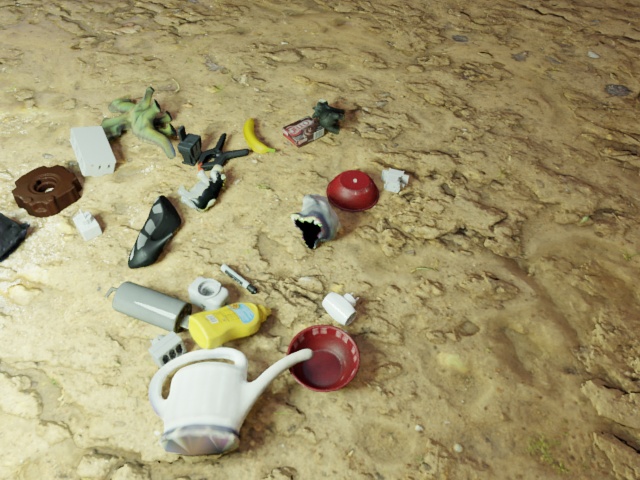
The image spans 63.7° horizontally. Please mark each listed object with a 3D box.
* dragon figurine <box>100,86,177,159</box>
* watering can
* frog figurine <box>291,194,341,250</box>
[{"bbox_3d":[-0.606,-0.357,1.670,0.243,0.119,0.419,-24,50,-1],"label":"dragon figurine"},{"bbox_3d":[-0.186,0.316,1.041,0.347,0.101,0.230,-6,46,6],"label":"watering can"},{"bbox_3d":[0.004,-0.071,1.414,0.137,0.120,0.163,44,43,-8],"label":"frog figurine"}]
